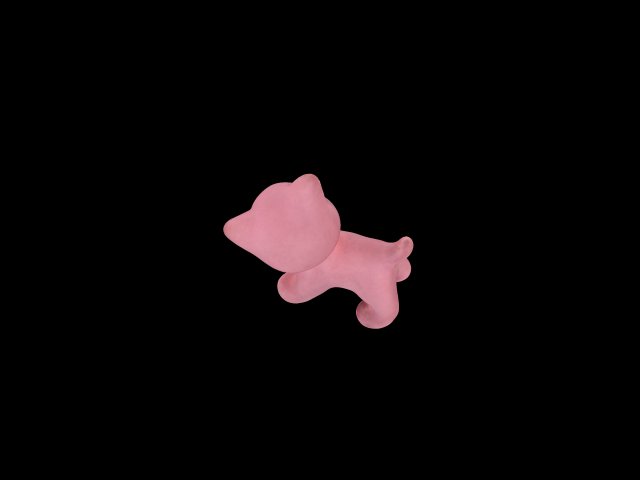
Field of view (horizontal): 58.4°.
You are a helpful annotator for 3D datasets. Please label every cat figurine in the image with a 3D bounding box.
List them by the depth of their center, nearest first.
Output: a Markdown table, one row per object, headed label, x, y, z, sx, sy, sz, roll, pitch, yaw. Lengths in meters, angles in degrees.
| label | x | y | z | sx | sy | sz | roll | pitch | yaw |
| --- | --- | --- | --- | --- | --- | --- | --- | --- | --- |
| cat figurine | 0.004 | 0.001 | 0.400 | 0.127 | 0.118 | 0.067 | 13 | 62 | 7 |
